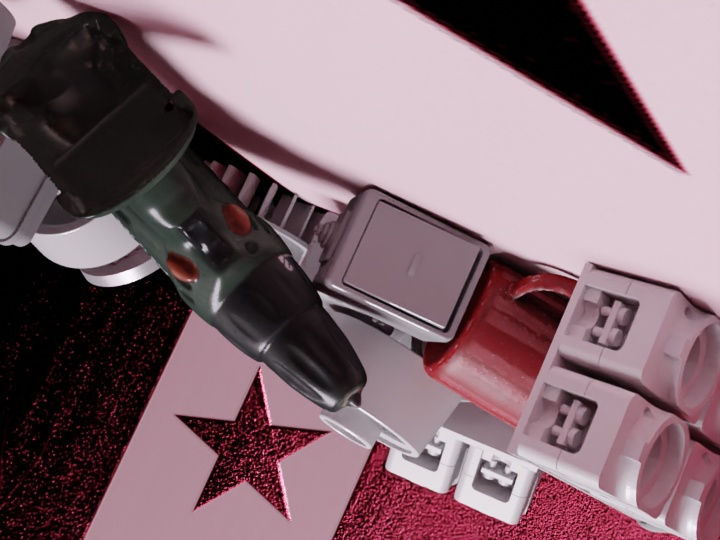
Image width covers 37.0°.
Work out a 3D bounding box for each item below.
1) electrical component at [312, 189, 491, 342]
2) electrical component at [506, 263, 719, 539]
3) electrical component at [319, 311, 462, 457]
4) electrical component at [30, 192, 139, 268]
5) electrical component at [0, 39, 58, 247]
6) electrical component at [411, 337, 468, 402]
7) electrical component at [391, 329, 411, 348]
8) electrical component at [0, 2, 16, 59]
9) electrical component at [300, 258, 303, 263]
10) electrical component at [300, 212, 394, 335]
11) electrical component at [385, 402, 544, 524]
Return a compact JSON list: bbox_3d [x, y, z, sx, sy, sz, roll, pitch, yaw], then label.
[{"bbox_3d":[0.018,-0.004,0.621,0.096,0.061,0.061,26,172,-9],"label":"electrical component"},{"bbox_3d":[0.167,0.084,0.598,0.060,0.105,0.186,18,170,39],"label":"electrical component"},{"bbox_3d":[0.006,0.082,0.710,0.108,0.060,0.108,31,166,8],"label":"electrical component"},{"bbox_3d":[-0.192,-0.062,0.726,0.108,0.108,0.060,21,166,21],"label":"electrical component"},{"bbox_3d":[-0.218,-0.079,0.652,0.078,0.113,0.057,20,168,30],"label":"electrical component"},{"bbox_3d":[0.075,0.048,0.739,0.080,0.080,0.051,23,167,8],"label":"electrical component"},{"bbox_3d":[0.015,0.044,0.825,0.048,0.099,0.100,12,175,-11],"label":"electrical component"},{"bbox_3d":[-0.220,-0.128,0.518,0.108,0.060,0.108,24,172,3],"label":"electrical component"},{"bbox_3d":[-0.038,0.006,0.919,0.077,0.047,0.066,20,172,19],"label":"electrical component"},{"bbox_3d":[0.000,0.000,0.708,0.062,0.061,0.096,23,172,11],"label":"electrical component"},{"bbox_3d":[0.103,0.117,0.843,0.105,0.060,0.186,21,-156,16],"label":"electrical component"}]
